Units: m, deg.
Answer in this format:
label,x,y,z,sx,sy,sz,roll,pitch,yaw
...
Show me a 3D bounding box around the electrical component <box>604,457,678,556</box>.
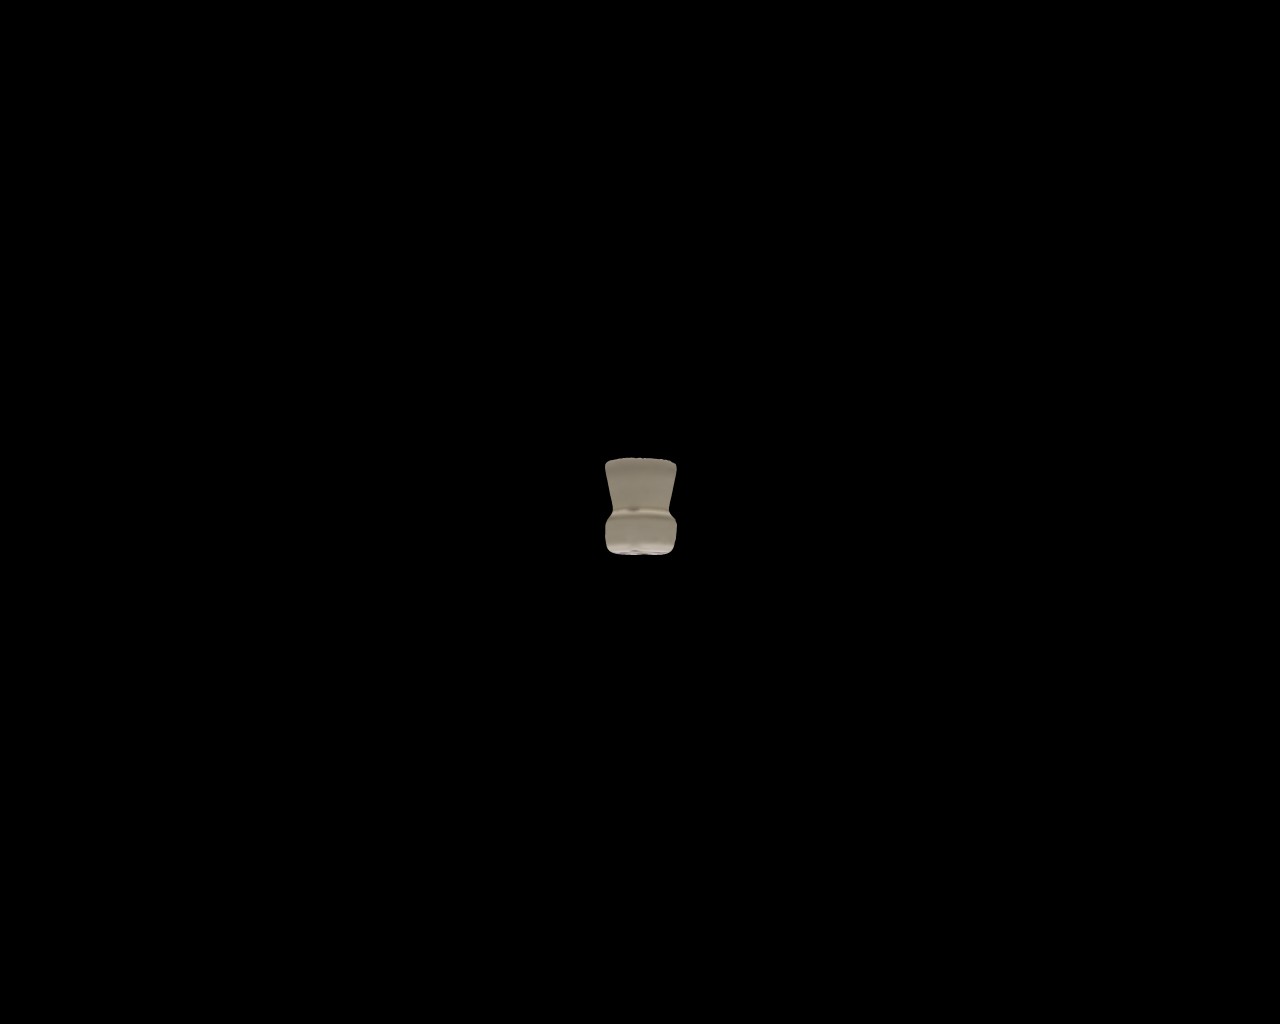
label,x,y,z,sx,sy,sz,roll,pitch,yaw
electrical component,0.001,-0.003,0.650,0.045,0.055,0.045,0,-7,0
